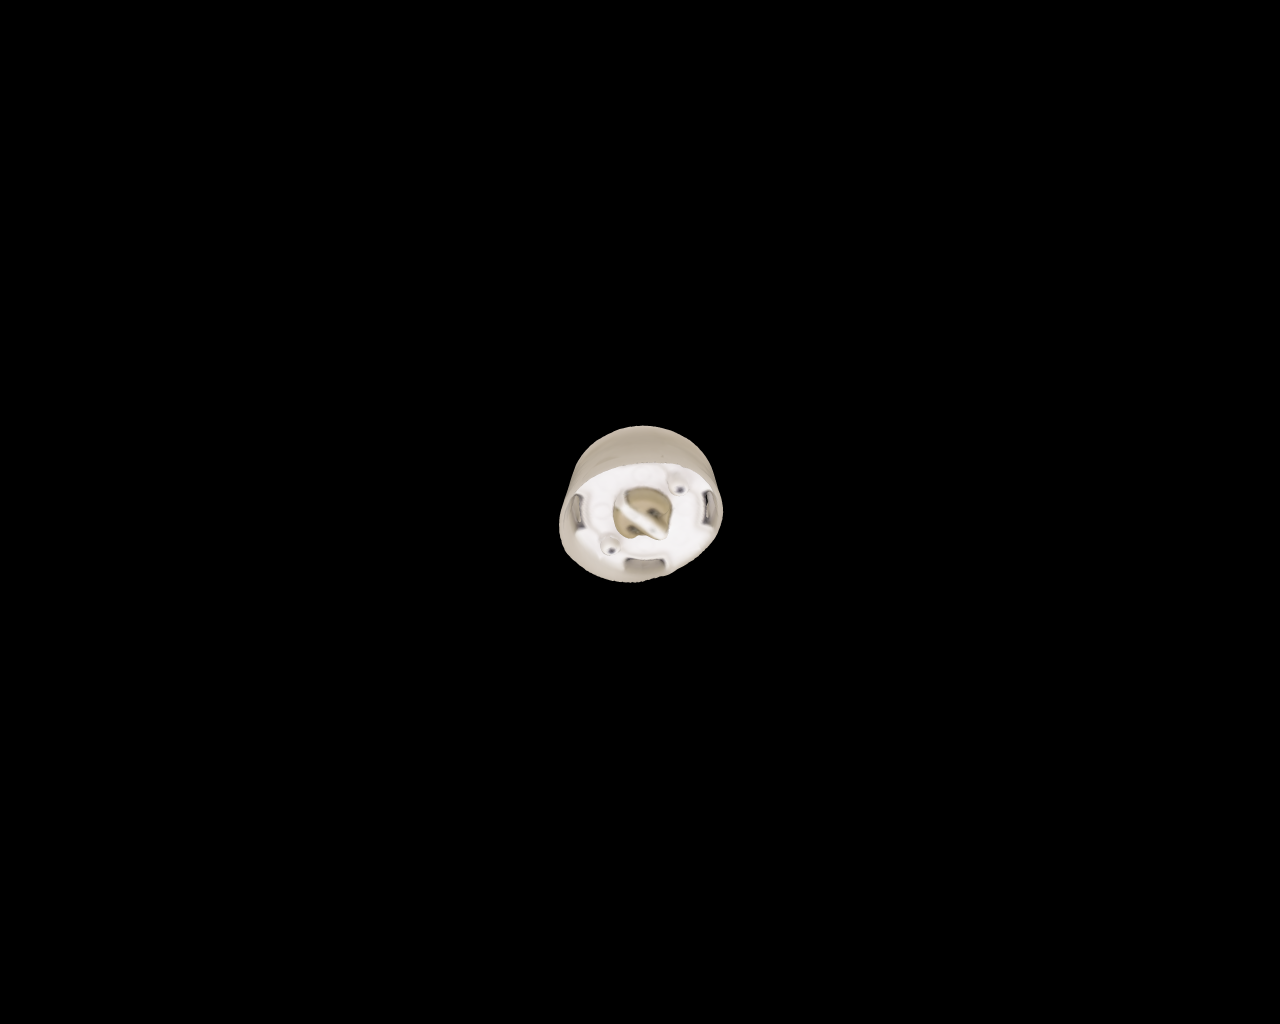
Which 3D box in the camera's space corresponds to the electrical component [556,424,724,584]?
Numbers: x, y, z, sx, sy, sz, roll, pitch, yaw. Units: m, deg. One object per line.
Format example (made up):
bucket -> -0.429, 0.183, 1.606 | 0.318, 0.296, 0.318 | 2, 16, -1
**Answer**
electrical component -> 0.001, -0.003, 0.650 | 0.099, 0.099, 0.064 | 0, 34, 0
